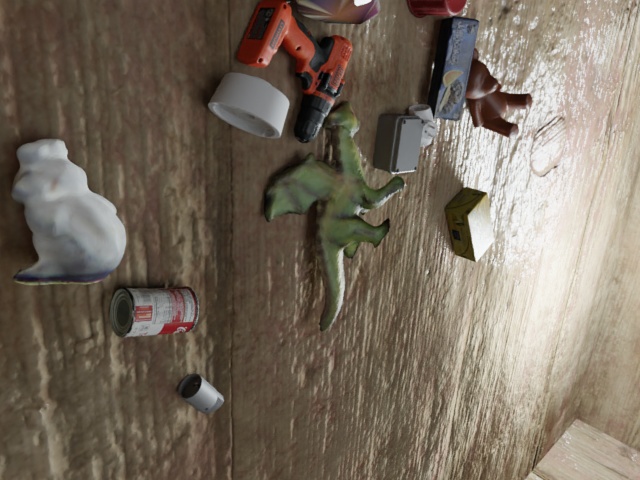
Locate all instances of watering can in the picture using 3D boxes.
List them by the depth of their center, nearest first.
[{"bbox_3d":[0.046,-0.427,0.760,0.349,0.103,0.224,-7,89,-48],"label":"watering can"}]

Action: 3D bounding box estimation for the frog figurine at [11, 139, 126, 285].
[{"bbox_3d":[-0.284,-0.033,0.590,0.138,0.123,0.159,-16,113,-79],"label":"frog figurine"}]

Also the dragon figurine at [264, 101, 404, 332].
[{"bbox_3d":[0.003,-0.046,0.917,0.241,0.123,0.411,22,88,-31],"label":"dragon figurine"}]
